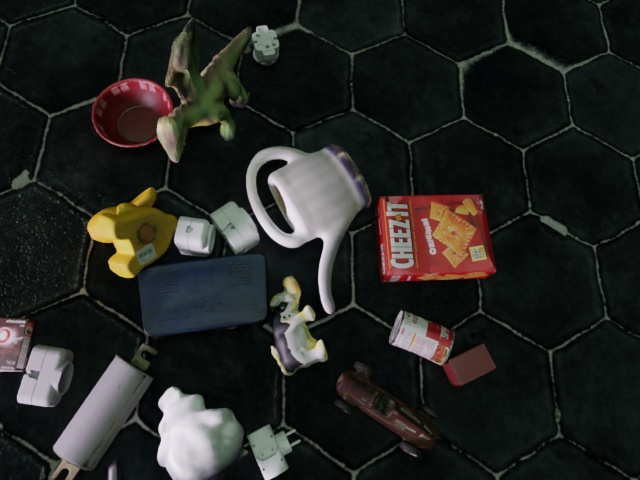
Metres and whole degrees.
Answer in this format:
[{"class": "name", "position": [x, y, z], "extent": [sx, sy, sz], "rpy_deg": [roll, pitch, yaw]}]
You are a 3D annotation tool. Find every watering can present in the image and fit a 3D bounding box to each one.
[{"class": "watering can", "position": [0.003, -0.050, 0.997], "extent": [0.226, 0.102, 0.351], "rpy_deg": [-29, 75, -15]}]

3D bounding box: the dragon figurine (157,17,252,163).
[{"class": "dragon figurine", "position": [-0.222, -0.326, 1.011], "extent": [0.122, 0.239, 0.416], "rpy_deg": [13, 72, 4]}]

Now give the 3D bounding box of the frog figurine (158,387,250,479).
[{"class": "frog figurine", "position": [-0.204, 0.313, 0.845], "extent": [0.137, 0.123, 0.160], "rpy_deg": [-29, 87, 6]}]
